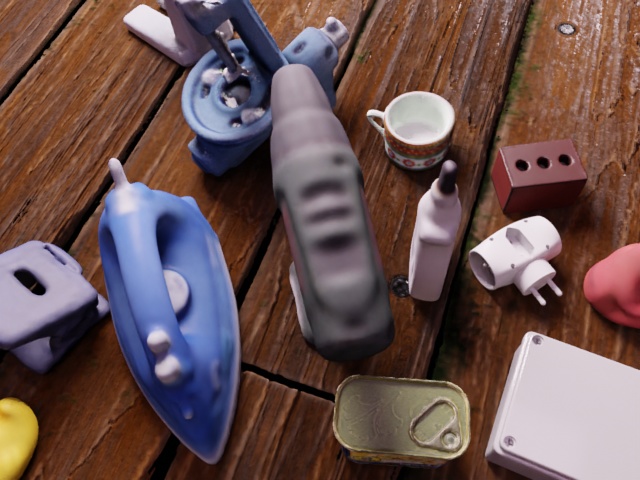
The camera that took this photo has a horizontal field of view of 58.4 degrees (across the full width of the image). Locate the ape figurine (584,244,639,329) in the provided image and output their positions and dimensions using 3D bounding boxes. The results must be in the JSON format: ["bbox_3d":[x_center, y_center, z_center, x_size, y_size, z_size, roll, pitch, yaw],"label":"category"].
[{"bbox_3d":[0.285,0.033,0.512,0.076,0.092,0.078,18,64,13],"label":"ape figurine"}]

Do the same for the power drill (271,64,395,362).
[{"bbox_3d":[0.004,0.002,0.481,0.075,0.208,0.229,-14,61,-4],"label":"power drill"}]

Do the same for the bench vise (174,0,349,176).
[{"bbox_3d":[-0.067,-0.189,0.584,0.121,0.220,0.208,28,67,18],"label":"bench vise"}]

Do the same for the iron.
[{"bbox_3d":[-0.136,0.056,0.498,0.118,0.141,0.258,-19,62,-7],"label":"iron"}]

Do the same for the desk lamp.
[{"bbox_3d":[-0.165,-0.310,0.661,0.202,0.214,0.118,34,69,20],"label":"desk lamp"}]

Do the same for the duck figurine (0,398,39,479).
[{"bbox_3d":[-0.294,0.174,0.474,0.077,0.086,0.105,31,67,19],"label":"duck figurine"}]

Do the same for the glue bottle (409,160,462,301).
[{"bbox_3d":[0.103,-0.013,0.502,0.037,0.173,0.078,6,62,8],"label":"glue bottle"}]

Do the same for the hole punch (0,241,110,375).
[{"bbox_3d":[-0.272,0.052,0.538,0.108,0.091,0.101,34,68,20],"label":"hole punch"}]
